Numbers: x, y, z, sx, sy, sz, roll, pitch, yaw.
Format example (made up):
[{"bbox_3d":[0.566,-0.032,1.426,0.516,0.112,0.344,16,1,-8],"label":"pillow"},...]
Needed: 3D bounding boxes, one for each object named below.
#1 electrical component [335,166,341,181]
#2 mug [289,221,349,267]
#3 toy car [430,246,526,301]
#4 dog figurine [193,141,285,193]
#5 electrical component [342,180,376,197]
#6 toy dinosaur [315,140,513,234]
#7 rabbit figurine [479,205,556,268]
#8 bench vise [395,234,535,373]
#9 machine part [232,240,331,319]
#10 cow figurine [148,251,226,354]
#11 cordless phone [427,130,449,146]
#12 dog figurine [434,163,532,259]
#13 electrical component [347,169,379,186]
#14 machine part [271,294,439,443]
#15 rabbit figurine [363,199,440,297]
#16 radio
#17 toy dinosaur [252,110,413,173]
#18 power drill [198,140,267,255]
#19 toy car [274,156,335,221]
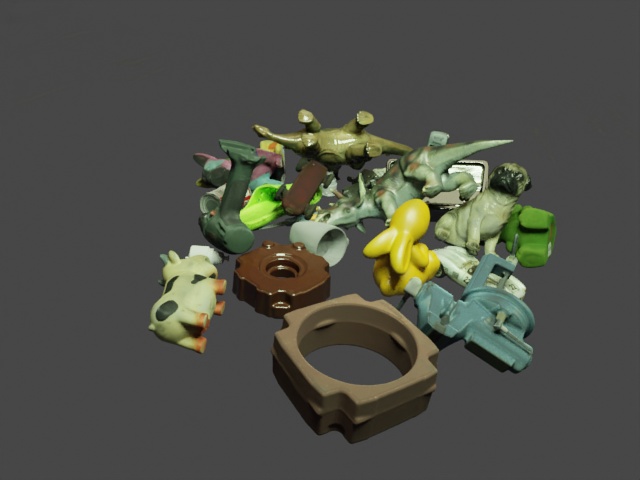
[{"bbox_3d":[0.027,-0.221,1.416,0.048,0.119,0.075,-9,35,-25],"label":"electrical component"},{"bbox_3d":[-0.002,-0.003,1.074,0.109,0.080,0.107,-14,27,-41],"label":"mug"},{"bbox_3d":[0.291,0.066,1.023,0.073,0.056,0.202,-18,38,-35],"label":"toy car"},{"bbox_3d":[-0.195,-0.178,1.319,0.219,0.108,0.192,1,31,-3],"label":"dog figurine"},{"bbox_3d":[0.098,-0.116,1.307,0.102,0.045,0.078,-19,43,-18],"label":"electrical component"},{"bbox_3d":[0.184,-0.118,1.112,0.405,0.131,0.192,-35,50,14],"label":"toy dinosaur"},{"bbox_3d":[0.410,-0.027,1.156,0.170,0.121,0.159,6,22,31],"label":"rabbit figurine"},{"bbox_3d":[0.256,0.098,0.879,0.224,0.128,0.240,26,52,19],"label":"bench vise"},{"bbox_3d":[-0.067,0.066,0.961,0.179,0.056,0.179,4,31,-3],"label":"machine part"},{"bbox_3d":[-0.219,0.089,0.871,0.127,0.085,0.195,13,31,-1],"label":"cow figurine"},{"bbox_3d":[0.311,-0.166,1.305,0.147,0.184,0.089,23,29,27],"label":"cordless phone"},{"bbox_3d":[0.326,-0.069,1.102,0.173,0.190,0.121,21,-2,43],"label":"dog figurine"},{"bbox_3d":[0.117,-0.156,1.388,0.094,0.021,0.063,25,63,34],"label":"electrical component"},{"bbox_3d":[0.047,0.174,0.763,0.201,0.087,0.202,-13,33,-30],"label":"machine part"},{"bbox_3d":[0.146,0.009,0.983,0.122,0.173,0.162,29,33,29],"label":"rabbit figurine"},{"bbox_3d":[0.263,-0.111,1.226,0.230,0.073,0.131,2,67,13],"label":"radio"},{"bbox_3d":[0.067,-0.224,1.281,0.471,0.105,0.198,6,-9,-17],"label":"toy dinosaur"},{"bbox_3d":[-0.179,-0.084,1.032,0.086,0.207,0.232,13,15,-30],"label":"power drill"},{"bbox_3d":[-0.032,-0.112,1.157,0.089,0.053,0.202,29,37,-2],"label":"toy car"}]
